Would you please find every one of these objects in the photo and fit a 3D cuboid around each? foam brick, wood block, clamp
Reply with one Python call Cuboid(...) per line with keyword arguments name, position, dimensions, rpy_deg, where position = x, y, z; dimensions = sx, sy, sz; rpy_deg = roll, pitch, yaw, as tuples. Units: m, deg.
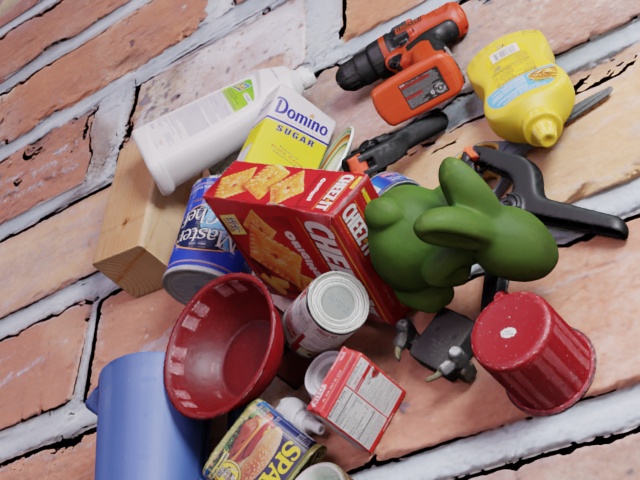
Cuboid(name="foam brick", position=(-0.041, 0.118, 1.185), dimensions=(0.053, 0.051, 0.078), rpy_deg=(-47, 38, 2))
Cuboid(name="wood block", position=(-0.234, -0.038, 1.469), dimensions=(0.091, 0.090, 0.206), rpy_deg=(-20, 46, 29))
Cuboid(name="clamp", position=(0.191, -0.018, 1.087), dimensions=(0.164, 0.036, 0.210), rpy_deg=(-42, 46, 7))
Cuboid(name="clamp", position=(0.082, -0.107, 1.221), dimensions=(0.120, 0.039, 0.171), rpy_deg=(-28, 9, 22))

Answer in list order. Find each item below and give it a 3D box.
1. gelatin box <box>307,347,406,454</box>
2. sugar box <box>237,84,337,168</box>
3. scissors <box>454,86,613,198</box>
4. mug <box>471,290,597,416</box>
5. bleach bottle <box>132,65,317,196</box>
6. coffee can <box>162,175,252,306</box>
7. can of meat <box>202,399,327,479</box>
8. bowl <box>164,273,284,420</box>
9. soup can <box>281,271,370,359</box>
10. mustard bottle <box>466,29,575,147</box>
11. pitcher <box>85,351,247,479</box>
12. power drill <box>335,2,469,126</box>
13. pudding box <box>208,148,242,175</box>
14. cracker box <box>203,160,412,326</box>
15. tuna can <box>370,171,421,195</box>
Cuboid(name="gelatin box", position=(0.036, 0.158, 1.049), dimensions=(0.030, 0.089, 0.073), rpy_deg=(15, 69, 48))
Cuboid(name="sugar box", position=(-0.048, -0.104, 1.328), dimensions=(0.048, 0.093, 0.176), rpy_deg=(-31, 31, 51))
Cuboid(name="scissors", position=(0.224, -0.093, 1.147), dimensions=(0.202, 0.016, 0.096), rpy_deg=(-21, 47, 30))
Cuboid(name="mug", position=(0.187, 0.091, 0.970), dimensions=(0.093, 0.081, 0.117), rpy_deg=(-33, 41, 18))
Cuboid(name="bleach bottle", position=(-0.117, -0.158, 1.409), dimensions=(0.250, 0.068, 0.103), rpy_deg=(-28, 49, -4))
Cuboid(name="coffee can", position=(-0.127, 0.006, 1.320), dimensions=(0.103, 0.102, 0.140), rpy_deg=(-13, 50, 36))
Cuboid(name="can of meat", position=(-0.057, 0.224, 1.076), dimensions=(0.084, 0.057, 0.102), rpy_deg=(36, 84, 18))
Cuboid(name="bowl", position=(-0.091, 0.118, 1.125), dimensions=(0.162, 0.055, 0.162), rpy_deg=(-23, 53, 34))
Cuboid(name="soup can", position=(0.004, 0.078, 1.098), dimensions=(0.102, 0.068, 0.068), rpy_deg=(130, 163, -64))
Cuboid(name="mustard bottle", position=(0.221, -0.155, 1.146), dimensions=(0.096, 0.058, 0.191), rpy_deg=(-26, 33, 12))
Cuboid(name="pitcher", position=(-0.171, 0.249, 1.144), dimensions=(0.149, 0.144, 0.243), rpy_deg=(-43, 37, 39))
Cuboid(name="power drill", position=(0.099, -0.209, 1.293), dimensions=(0.185, 0.057, 0.187), rpy_deg=(-28, 27, 17))
Cuboid(name="pudding box", position=(-0.096, -0.110, 1.442), dimensions=(0.113, 0.039, 0.090), rpy_deg=(-42, 39, 10))
Cuboid(name="cracker box", position=(-0.008, 0.001, 1.156), dimensions=(0.214, 0.164, 0.072), rpy_deg=(11, 52, 47))
Cuboid(name="tuna can", position=(0.078, -0.030, 1.173), dimensions=(0.086, 0.086, 0.034), rpy_deg=(-53, 40, -6))
